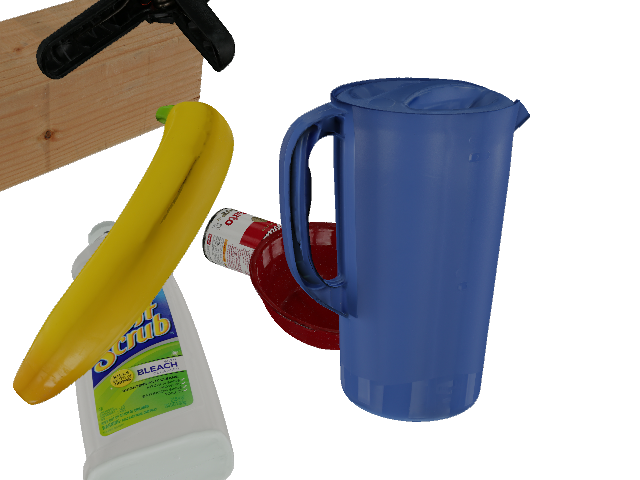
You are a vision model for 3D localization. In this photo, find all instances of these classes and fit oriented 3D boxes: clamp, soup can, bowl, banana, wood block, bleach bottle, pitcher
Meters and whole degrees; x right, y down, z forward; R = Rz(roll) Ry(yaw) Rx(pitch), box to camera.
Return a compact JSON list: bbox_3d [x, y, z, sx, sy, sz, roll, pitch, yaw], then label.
[{"bbox_3d":[-0.095,-0.155,0.680,0.120,0.171,0.039,9,-43,11],"label":"clamp"},{"bbox_3d":[-0.074,0.008,1.206,0.102,0.068,0.068,19,9,29],"label":"soup can"},{"bbox_3d":[0.010,0.052,1.000,0.162,0.055,0.162,7,37,-6],"label":"bowl"},{"bbox_3d":[-0.083,-0.007,0.515,0.037,0.197,0.070,38,-43,-19],"label":"banana"},{"bbox_3d":[-0.200,-0.127,0.854,0.090,0.091,0.205,37,46,27],"label":"wood block"},{"bbox_3d":[-0.142,0.076,0.785,0.102,0.068,0.251,-17,44,-10],"label":"bleach bottle"},{"bbox_3d":[0.061,0.006,0.784,0.149,0.243,0.144,9,20,21],"label":"pitcher"}]
